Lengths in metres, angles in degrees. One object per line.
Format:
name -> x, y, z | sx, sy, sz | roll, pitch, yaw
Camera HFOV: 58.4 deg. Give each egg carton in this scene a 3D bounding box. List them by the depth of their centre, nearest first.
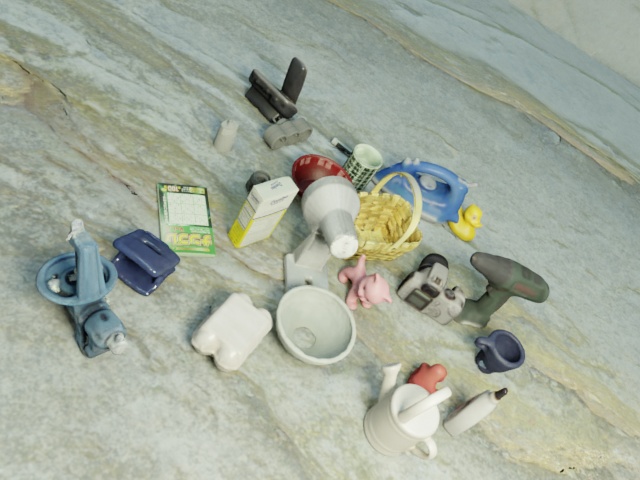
egg carton -> -0.160, 0.166, 1.053 | 0.107, 0.069, 0.150 | 37, 47, 2

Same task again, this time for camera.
camera -> 0.271, 0.098, 1.320 | 0.143, 0.100, 0.137 | 33, 47, -2

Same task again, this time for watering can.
watering can -> 0.160, 0.307, 1.034 | 0.173, 0.194, 0.101 | 43, 47, 8

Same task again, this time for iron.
iron -> 0.272, -0.150, 1.484 | 0.258, 0.141, 0.118 | 24, 47, -10

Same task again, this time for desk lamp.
desk lamp -> 0.011, 0.004, 1.173 | 0.118, 0.213, 0.203 | 11, 51, -21

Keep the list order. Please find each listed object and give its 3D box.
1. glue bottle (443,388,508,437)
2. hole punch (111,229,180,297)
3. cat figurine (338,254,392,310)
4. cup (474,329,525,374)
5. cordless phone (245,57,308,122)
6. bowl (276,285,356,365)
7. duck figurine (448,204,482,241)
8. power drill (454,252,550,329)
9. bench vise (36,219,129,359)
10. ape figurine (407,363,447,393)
glue bottle -> 0.311, 0.325, 1.117 | 0.037, 0.173, 0.078 | 46, 48, 11
hole punch -> -0.322, 0.029, 1.057 | 0.108, 0.091, 0.101 | 37, 47, 2
cat figurine -> 0.102, 0.092, 1.221 | 0.067, 0.117, 0.127 | -1, 56, -29
cup -> 0.376, 0.253, 1.262 | 0.118, 0.095, 0.091 | 20, 48, -14
cordless phone -> -0.102, -0.406, 1.448 | 0.147, 0.185, 0.094 | 42, 47, 7
bowl -> -0.017, 0.177, 1.120 | 0.168, 0.074, 0.167 | 15, 50, -18
duck figurine -> 0.391, -0.061, 1.519 | 0.078, 0.086, 0.104 | -8, 60, -33
power drill -> 0.389, 0.116, 1.297 | 0.230, 0.208, 0.075 | 14, 50, -19
bench vise -> -0.357, 0.074, 0.914 | 0.207, 0.219, 0.122 | 38, 47, 3
ape figurine -> 0.224, 0.281, 1.159 | 0.076, 0.092, 0.077 | 8, 52, -23
